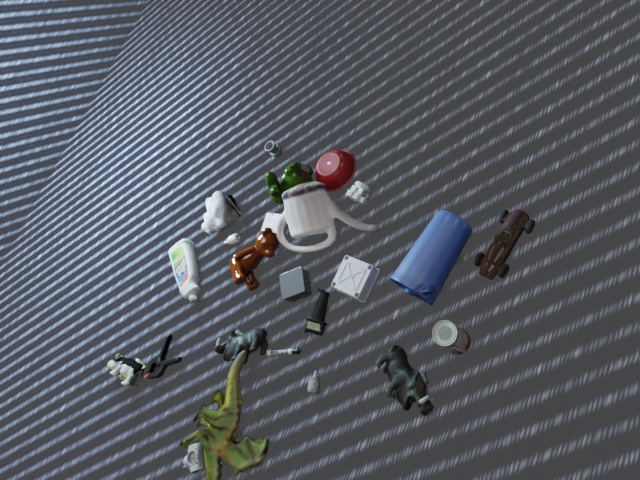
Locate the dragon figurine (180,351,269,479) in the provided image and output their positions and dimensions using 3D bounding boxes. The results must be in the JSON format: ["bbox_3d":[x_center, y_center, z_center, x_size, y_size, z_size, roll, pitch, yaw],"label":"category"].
[{"bbox_3d":[-0.255,0.565,1.530,0.244,0.121,0.411,31,87,16],"label":"dragon figurine"}]

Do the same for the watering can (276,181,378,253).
[{"bbox_3d":[0.005,-0.084,1.660,0.346,0.104,0.224,-14,90,22],"label":"watering can"}]

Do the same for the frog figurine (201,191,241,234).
[{"bbox_3d":[-0.391,-0.103,1.938,0.159,0.121,0.139,-34,72,2],"label":"frog figurine"}]
